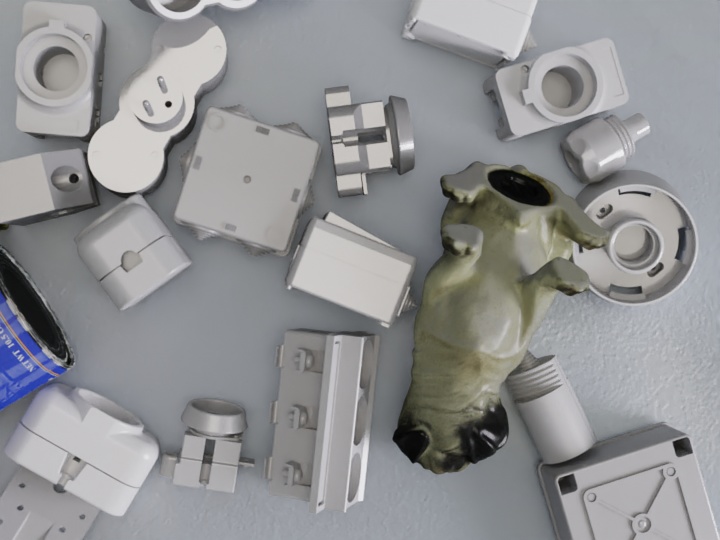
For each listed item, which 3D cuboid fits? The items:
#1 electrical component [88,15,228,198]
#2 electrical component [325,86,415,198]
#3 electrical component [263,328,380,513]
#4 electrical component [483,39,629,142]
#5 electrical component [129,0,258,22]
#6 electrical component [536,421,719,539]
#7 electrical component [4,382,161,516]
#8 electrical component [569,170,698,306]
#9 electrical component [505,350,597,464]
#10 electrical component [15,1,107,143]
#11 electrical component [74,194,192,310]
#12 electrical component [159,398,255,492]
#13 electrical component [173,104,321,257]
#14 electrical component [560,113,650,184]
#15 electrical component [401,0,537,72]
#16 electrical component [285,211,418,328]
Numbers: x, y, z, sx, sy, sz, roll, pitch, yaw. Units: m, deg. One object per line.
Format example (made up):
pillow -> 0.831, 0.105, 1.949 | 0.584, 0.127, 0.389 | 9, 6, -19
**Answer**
electrical component -> -0.141, -0.117, 0.748 | 0.052, 0.074, 0.138 | 30, 84, -3
electrical component -> 0.008, -0.094, 0.775 | 0.057, 0.058, 0.078 | -8, 92, -2
electrical component -> -0.027, 0.104, 0.771 | 0.063, 0.079, 0.121 | 6, 91, 17
electrical component -> 0.143, -0.131, 0.786 | 0.089, 0.056, 0.050 | -17, 93, -4
electrical component -> -0.103, -0.214, 0.757 | 0.138, 0.074, 0.052 | -20, 121, -28
electrical component -> 0.200, 0.181, 0.797 | 0.109, 0.056, 0.108 | -17, 93, -5
electrical component -> -0.193, 0.123, 0.763 | 0.095, 0.054, 0.059 | 31, 89, -5
electrical component -> 0.202, -0.023, 0.801 | 0.099, 0.064, 0.099 | 1, 100, 6
electrical component -> 0.138, 0.097, 0.797 | 0.043, 0.043, 0.081 | -26, 93, -4
electrical component -> -0.210, -0.138, 0.755 | 0.050, 0.056, 0.089 | 4, 91, -5
electrical component -> -0.157, -0.013, 0.743 | 0.054, 0.095, 0.059 | -36, 94, -3
electrical component -> -0.108, 0.125, 0.776 | 0.066, 0.048, 0.055 | 10, 98, -5
electrical component -> -0.081, -0.064, 0.772 | 0.100, 0.048, 0.099 | 18, 90, -5
electrical component -> 0.184, -0.094, 0.797 | 0.062, 0.043, 0.043 | -30, 93, -4
electrical component -> 0.086, -0.187, 0.777 | 0.096, 0.062, 0.061 | 19, 90, -5
electrical component -> 0.000, 0.000, 0.773 | 0.096, 0.062, 0.061 | 22, 89, -5
